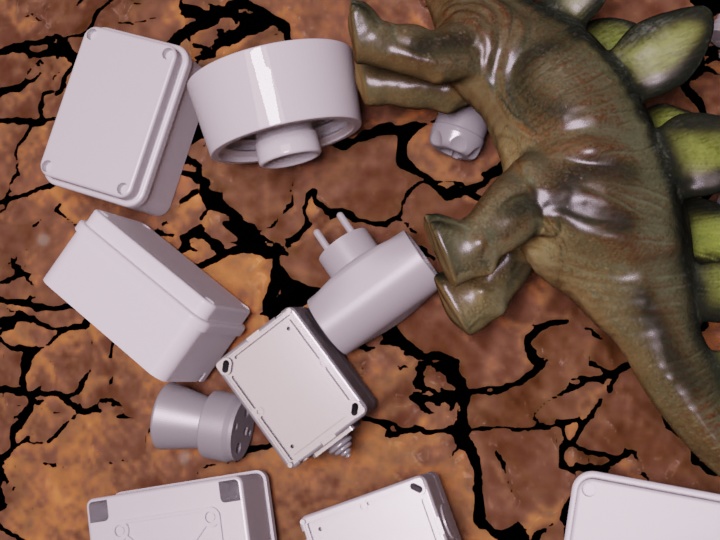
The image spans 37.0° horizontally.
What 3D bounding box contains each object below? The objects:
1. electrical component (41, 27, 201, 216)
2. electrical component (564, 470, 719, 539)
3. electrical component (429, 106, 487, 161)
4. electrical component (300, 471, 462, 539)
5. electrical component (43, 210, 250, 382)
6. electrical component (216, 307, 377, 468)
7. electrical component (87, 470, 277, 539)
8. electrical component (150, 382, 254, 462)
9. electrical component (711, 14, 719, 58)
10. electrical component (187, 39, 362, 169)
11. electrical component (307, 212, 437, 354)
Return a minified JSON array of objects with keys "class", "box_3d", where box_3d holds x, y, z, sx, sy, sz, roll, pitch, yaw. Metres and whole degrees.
[{"class":"electrical component","box_3d":[-0.160,-0.101,0.735,0.078,0.057,0.113,17,87,16]},{"class":"electrical component","box_3d":[0.174,0.161,0.612,0.113,0.057,0.078,8,84,15]},{"class":"electrical component","box_3d":[0.069,-0.103,0.689,0.035,0.035,0.061,20,86,16]},{"class":"electrical component","box_3d":[0.011,0.166,0.651,0.096,0.061,0.061,-22,78,10]},{"class":"electrical component","box_3d":[-0.137,0.017,0.702,0.113,0.078,0.057,37,95,16]},{"class":"electrical component","box_3d":[-0.034,0.077,0.679,0.062,0.061,0.096,-38,83,6]},{"class":"electrical component","box_3d":[-0.108,0.189,0.681,0.109,0.056,0.108,-11,79,13]},{"class":"electrical component","box_3d":[-0.102,0.099,0.698,0.055,0.045,0.045,8,84,15]},{"class":"electrical component","box_3d":[0.243,-0.161,0.648,0.043,0.043,0.081,34,91,16]},{"class":"electrical component","box_3d":[-0.050,-0.099,0.684,0.108,0.108,0.060,-14,85,12]},{"class":"electrical component","box_3d":[0.000,0.000,0.687,0.077,0.043,0.079,-36,75,6]}]
